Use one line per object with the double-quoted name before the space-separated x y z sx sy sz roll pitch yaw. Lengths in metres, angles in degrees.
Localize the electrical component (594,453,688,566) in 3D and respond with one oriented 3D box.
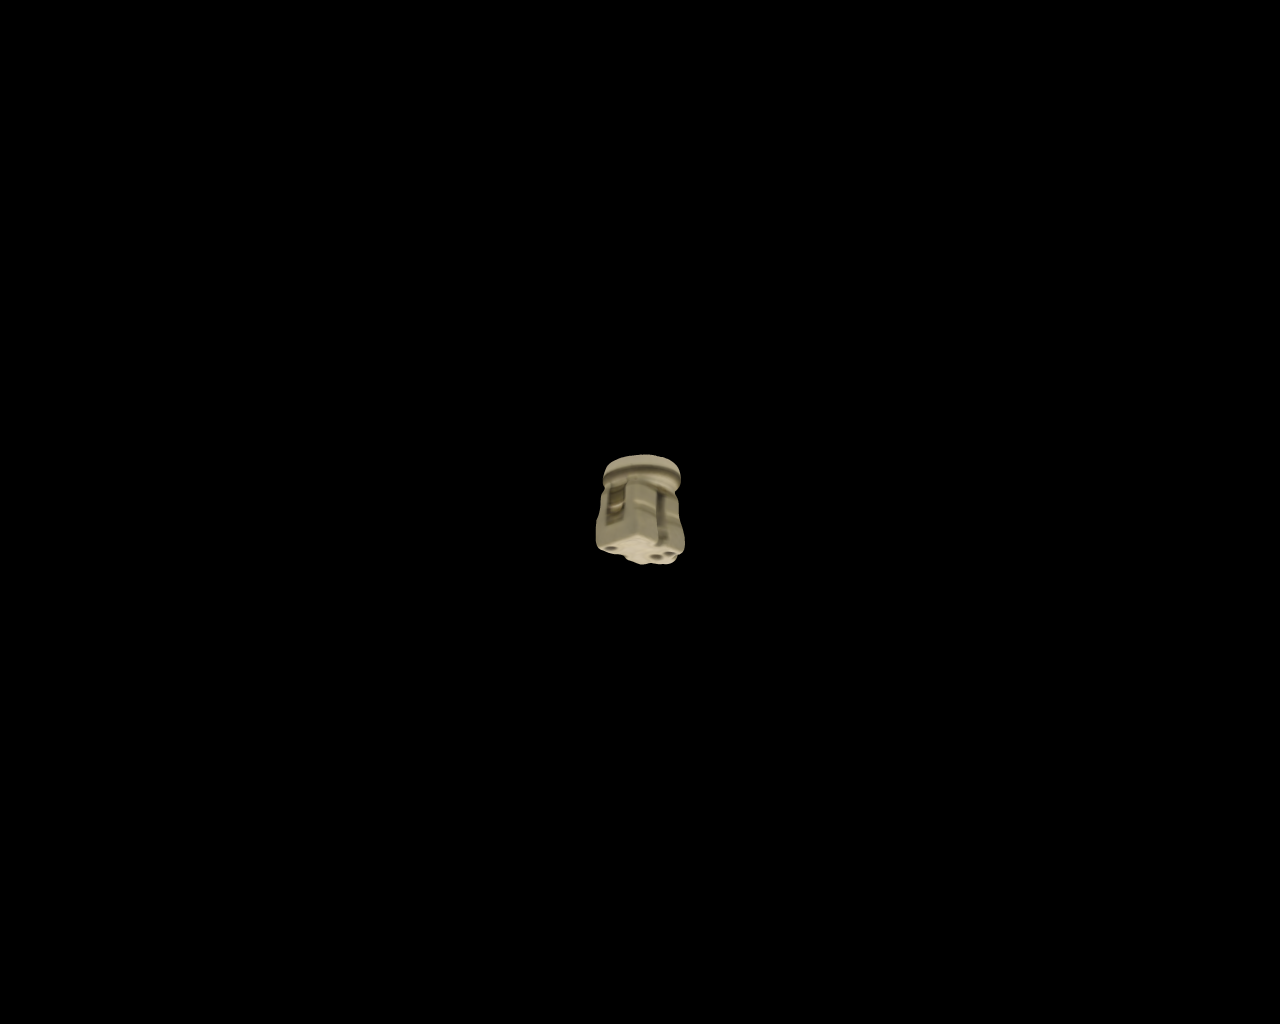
"electrical component" 0.001 -0.003 0.650 0.048 0.055 0.066 -17 -27 37
